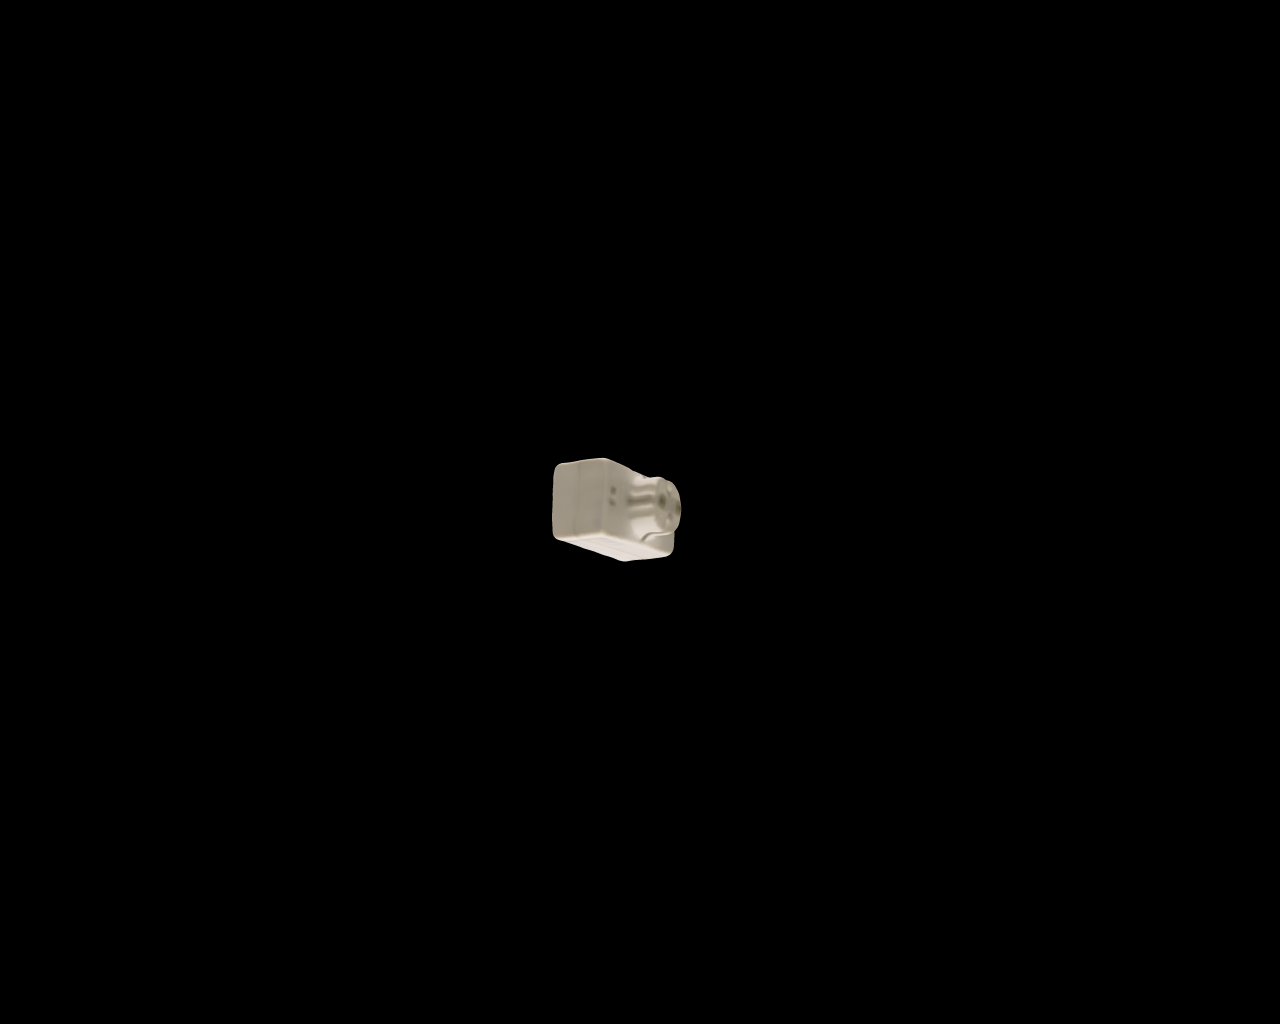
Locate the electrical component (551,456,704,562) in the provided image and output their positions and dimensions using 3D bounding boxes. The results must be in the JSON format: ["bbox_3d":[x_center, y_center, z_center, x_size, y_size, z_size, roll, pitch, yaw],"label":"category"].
[{"bbox_3d":[0.001,-0.003,0.650,0.075,0.047,0.083,-8,-16,31],"label":"electrical component"}]
